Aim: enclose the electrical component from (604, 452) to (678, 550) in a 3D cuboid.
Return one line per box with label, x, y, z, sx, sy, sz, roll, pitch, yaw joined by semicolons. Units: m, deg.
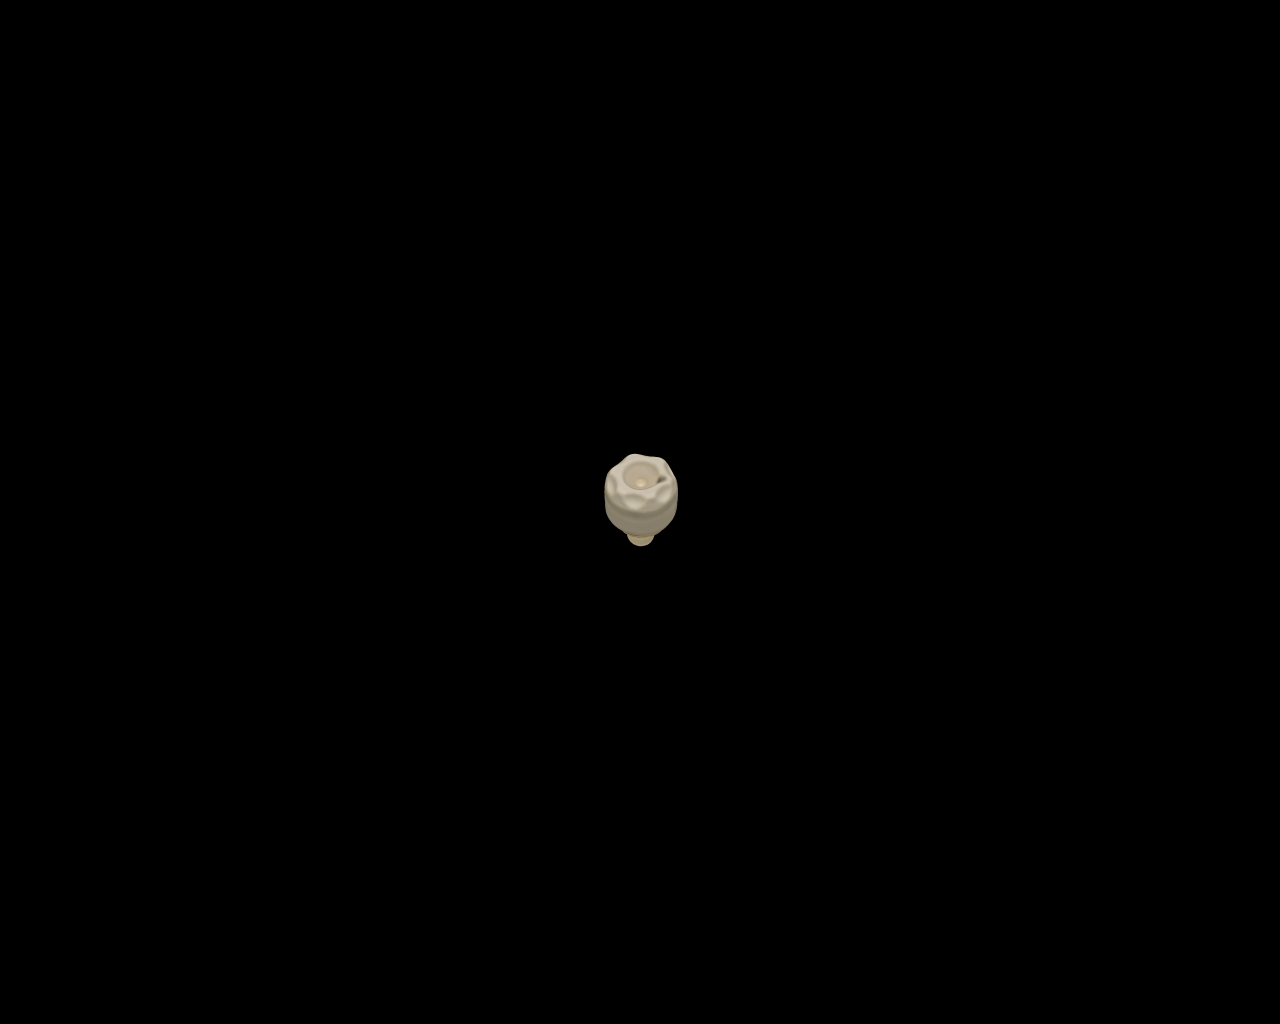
electrical component;0.001;-0.003;0.650;0.043;0.043;0.062;0;-40;0
